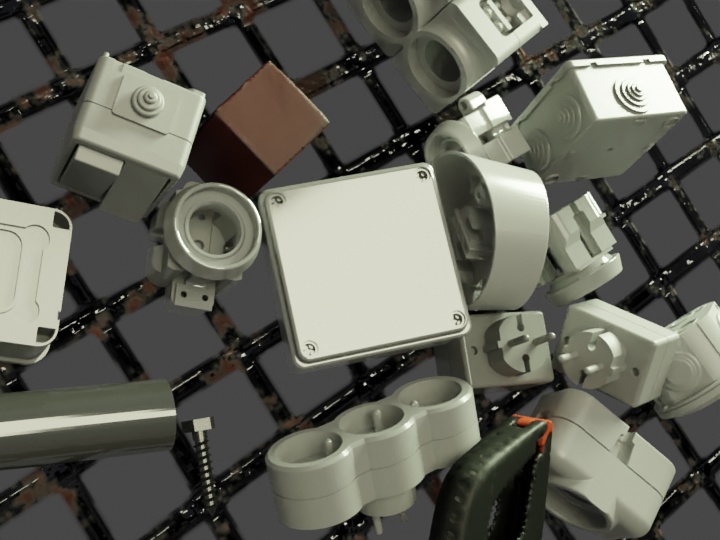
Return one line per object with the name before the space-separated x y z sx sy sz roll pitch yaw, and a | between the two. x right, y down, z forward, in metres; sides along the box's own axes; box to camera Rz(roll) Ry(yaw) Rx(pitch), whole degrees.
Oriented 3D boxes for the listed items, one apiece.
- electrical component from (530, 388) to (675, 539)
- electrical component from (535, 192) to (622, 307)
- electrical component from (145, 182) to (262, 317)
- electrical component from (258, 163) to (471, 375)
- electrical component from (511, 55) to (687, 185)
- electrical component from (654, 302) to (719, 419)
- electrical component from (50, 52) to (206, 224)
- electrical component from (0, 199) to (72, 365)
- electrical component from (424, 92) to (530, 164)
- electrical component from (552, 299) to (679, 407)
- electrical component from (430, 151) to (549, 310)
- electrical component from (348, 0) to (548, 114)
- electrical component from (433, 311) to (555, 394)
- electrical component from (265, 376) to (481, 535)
electrical component | 0.150 0.130 0.700 0.095 0.054 0.059 39 63 -10
electrical component | 0.143 -0.012 0.735 0.078 0.058 0.057 -30 88 -35
electrical component | -0.091 -0.017 0.627 0.058 0.057 0.078 11 71 -22
electrical component | 0.000 0.000 0.653 0.109 0.056 0.108 -11 80 -11
electrical component | 0.165 -0.102 0.750 0.100 0.099 0.048 -9 67 -27
electrical component | 0.229 0.063 0.743 0.080 0.080 0.051 -33 86 -29
electrical component | -0.131 -0.071 0.601 0.062 0.096 0.061 21 68 -19
electrical component | -0.215 0.003 0.563 0.113 0.057 0.078 10 71 -22
electrical component | 0.077 -0.084 0.733 0.055 0.048 0.066 -31 90 -37
electrical component | 0.157 0.056 0.698 0.077 0.066 0.047 -8 118 -50
electrical component | 0.076 -0.023 0.679 0.064 0.099 0.099 6 73 -14
electrical component | 0.038 -0.189 0.718 0.062 0.089 0.150 -41 95 -29
electrical component | 0.094 0.050 0.683 0.066 0.077 0.047 -2 76 -26
electrical component | 0.013 0.122 0.641 0.138 0.052 0.073 -20 109 -29
